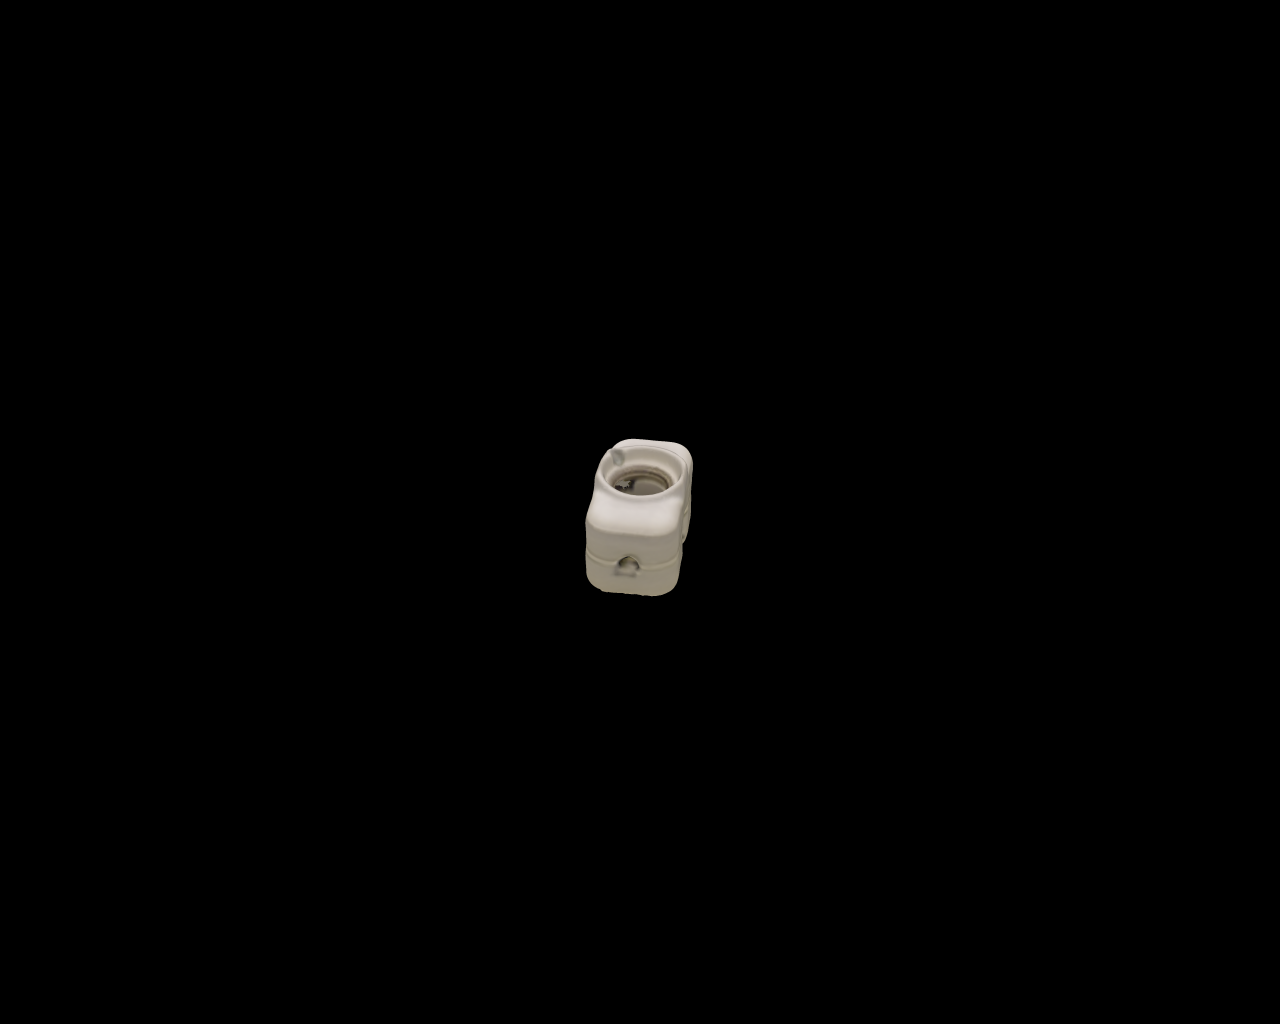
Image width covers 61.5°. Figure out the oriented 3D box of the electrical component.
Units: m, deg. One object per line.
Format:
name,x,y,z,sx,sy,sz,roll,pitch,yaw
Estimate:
electrical component,0.001,-0.003,0.650,0.054,0.059,0.095,6,37,8
